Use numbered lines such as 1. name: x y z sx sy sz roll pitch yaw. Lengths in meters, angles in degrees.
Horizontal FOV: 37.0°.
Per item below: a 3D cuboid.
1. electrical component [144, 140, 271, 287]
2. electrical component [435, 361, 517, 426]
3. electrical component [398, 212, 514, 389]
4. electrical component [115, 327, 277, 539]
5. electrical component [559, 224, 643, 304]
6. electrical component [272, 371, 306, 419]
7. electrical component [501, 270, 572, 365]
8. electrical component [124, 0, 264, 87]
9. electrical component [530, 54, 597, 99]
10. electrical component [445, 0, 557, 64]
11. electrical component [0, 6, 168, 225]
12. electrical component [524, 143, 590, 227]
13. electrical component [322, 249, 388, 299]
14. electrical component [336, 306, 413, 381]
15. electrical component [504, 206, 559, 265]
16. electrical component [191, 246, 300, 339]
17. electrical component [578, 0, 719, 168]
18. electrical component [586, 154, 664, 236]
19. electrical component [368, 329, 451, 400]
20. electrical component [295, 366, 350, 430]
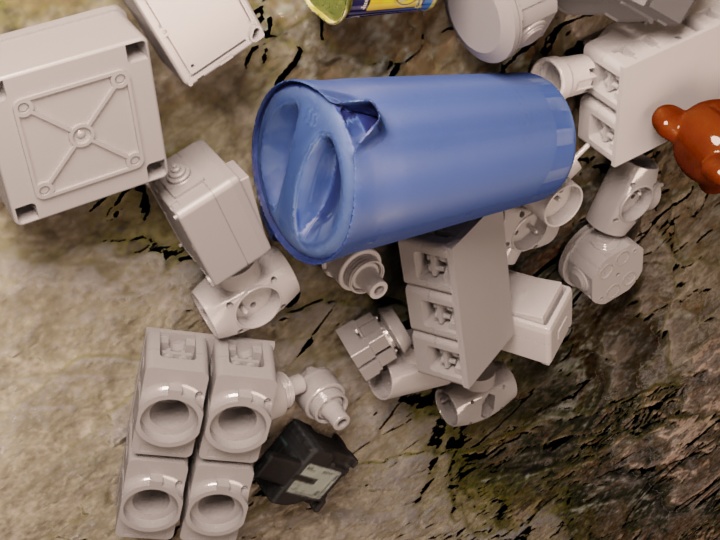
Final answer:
1. electrical component: -0.110 -0.048 0.783 0.061 0.061 0.096 -34 139 -12
2. electrical component: 0.122 0.117 1.124 0.077 0.043 0.079 -22 135 -23
3. electrical component: 0.085 0.015 0.961 0.089 0.062 0.150 -43 135 -41
4. electrical component: -0.139 0.145 0.898 0.105 0.060 0.186 8 122 -15
5. electrical component: 0.250 -0.009 1.112 0.080 0.051 0.080 -21 135 -23
6. electrical component: -0.078 0.110 0.960 0.062 0.048 0.048 -18 134 -36
7. electrical component: 0.153 0.039 1.049 0.061 0.096 0.061 -54 149 -35
8. electrical component: -0.115 -0.177 0.675 0.062 0.061 0.096 -36 131 -8
9. electrical component: 0.176 -0.166 0.928 0.046 0.040 0.040 -18 134 -35
10. electrical component: 0.105 -0.201 0.810 0.051 0.080 0.080 -29 138 -23
11. electrical component: -0.186 -0.098 0.683 0.109 0.056 0.108 -22 135 -23
12. electrical component: 0.170 -0.089 0.959 0.079 0.077 0.043 -45 140 1
13. electrical component: 0.000 0.000 0.912 0.048 0.062 0.048 -21 135 -23
14. electrical component: 0.015 0.065 0.994 0.055 0.048 0.066 -31 139 -2
15. electrical component: 0.138 -0.031 1.008 0.077 0.044 0.079 3 122 -40
16. electrical component: -0.095 0.006 0.855 0.077 0.044 0.079 -30 137 -14
17. electrical component: 0.289 -0.185 0.984 0.186 0.060 0.105 -26 137 -19
18. electrical component: 0.274 -0.077 1.077 0.079 0.044 0.077 -3 126 -36
19. electrical component: 0.054 0.083 1.041 0.077 0.043 0.079 -9 129 -33
20. electrical component: -0.032 0.121 0.990 0.043 0.062 0.043 -22 136 -23
